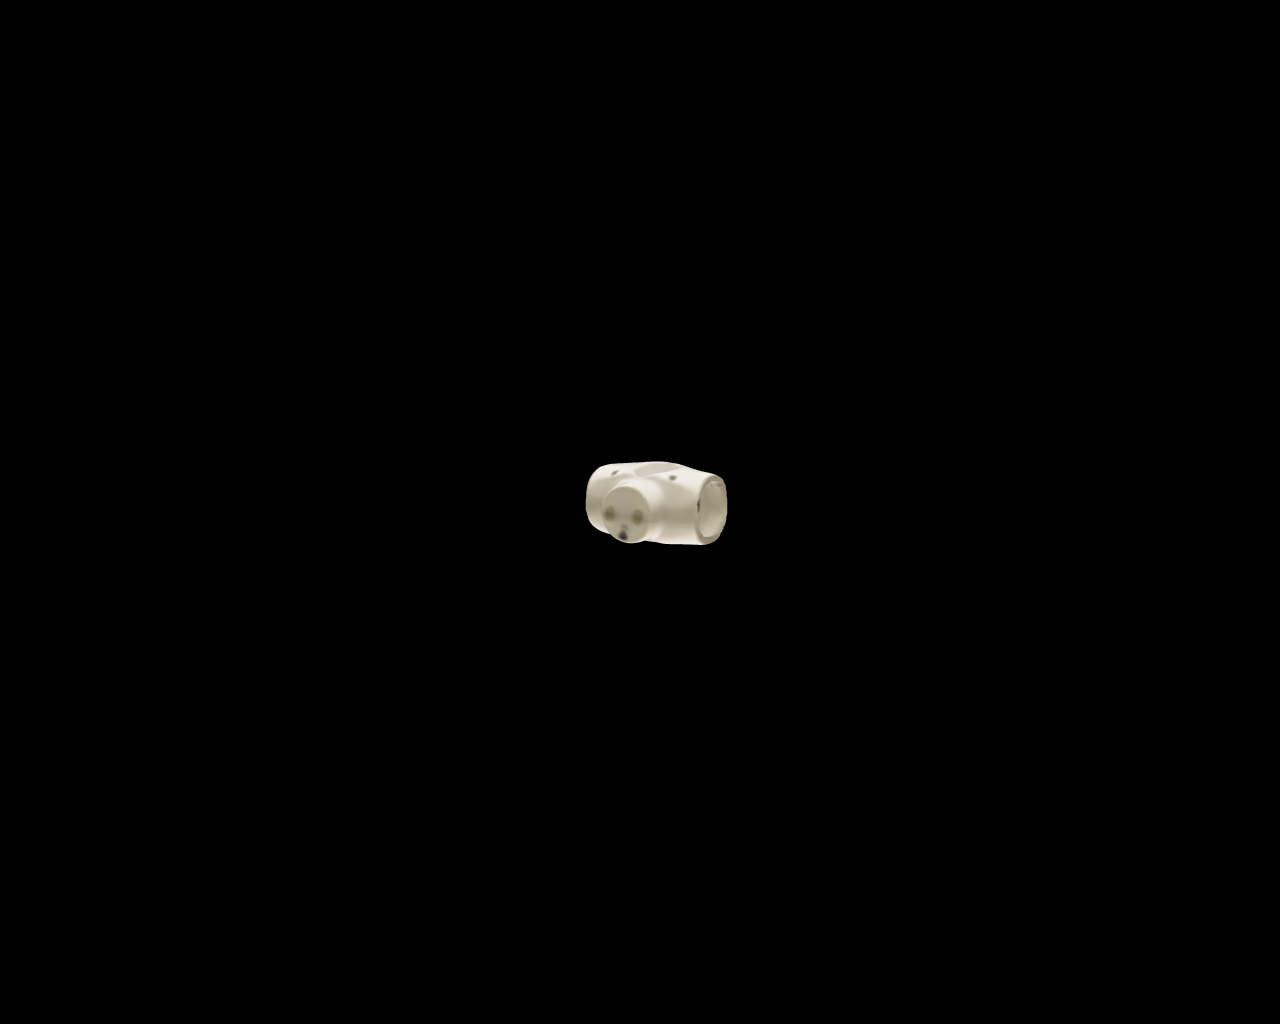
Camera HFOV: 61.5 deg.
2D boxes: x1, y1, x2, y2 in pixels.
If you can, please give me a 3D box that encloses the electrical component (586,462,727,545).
[{"bbox_3d":[0.001,-0.003,0.650,0.077,0.043,0.079,8,15,30],"label":"electrical component"}]
